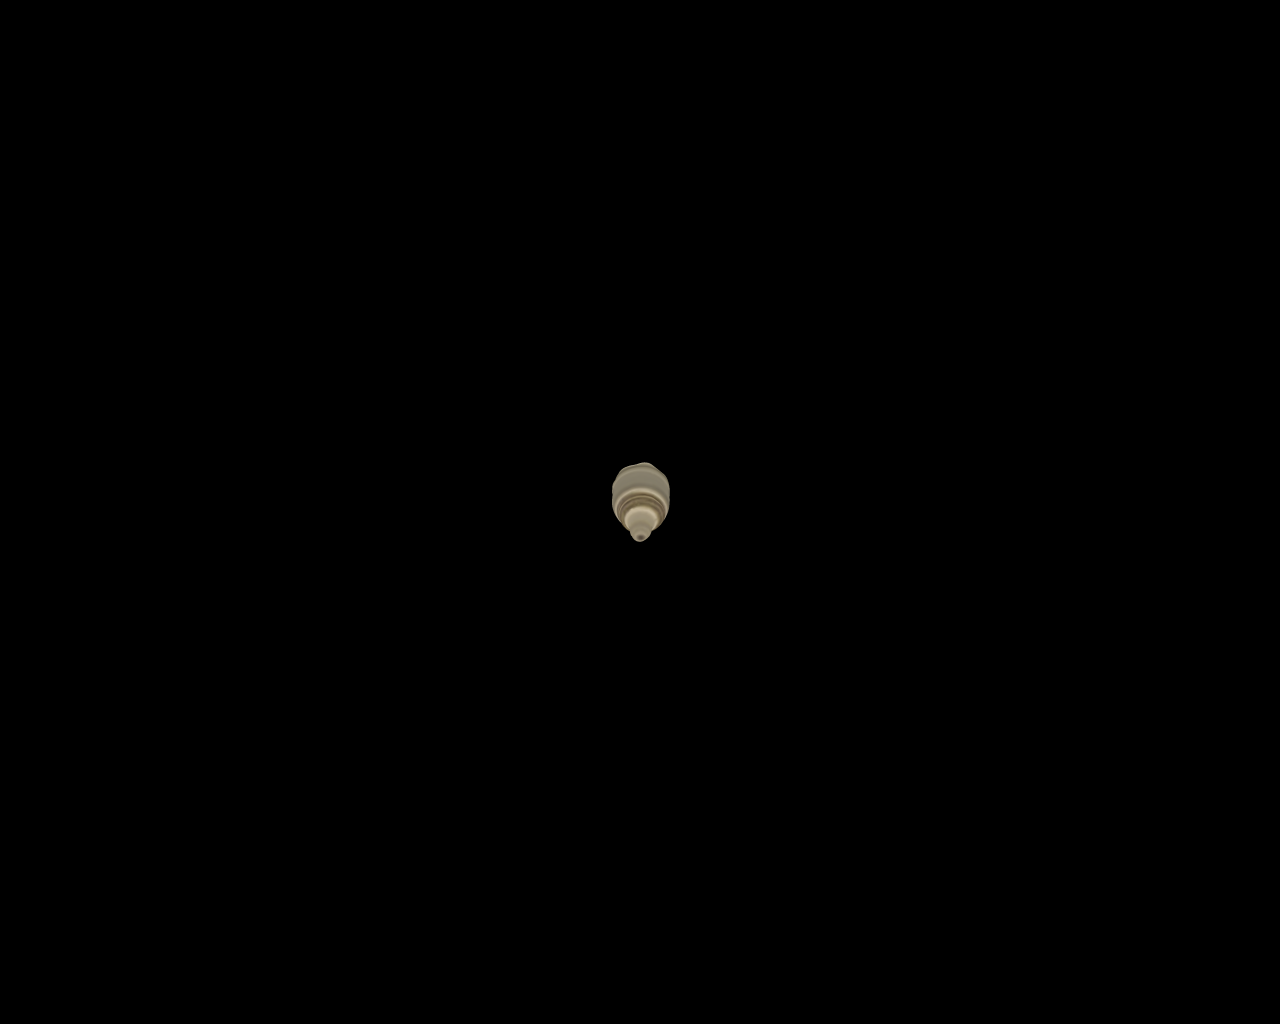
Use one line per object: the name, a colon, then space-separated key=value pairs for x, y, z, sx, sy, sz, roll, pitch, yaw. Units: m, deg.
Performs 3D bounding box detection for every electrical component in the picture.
electrical component: x=0.001 y=-0.003 z=0.650 sx=0.035 sy=0.035 sz=0.061 roll=0 pitch=36 yaw=0
